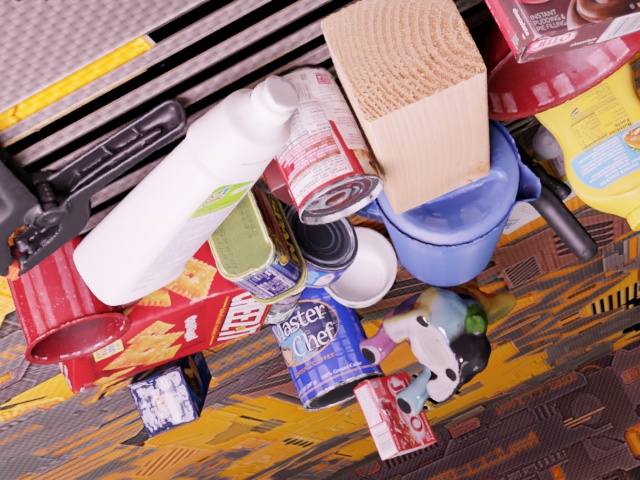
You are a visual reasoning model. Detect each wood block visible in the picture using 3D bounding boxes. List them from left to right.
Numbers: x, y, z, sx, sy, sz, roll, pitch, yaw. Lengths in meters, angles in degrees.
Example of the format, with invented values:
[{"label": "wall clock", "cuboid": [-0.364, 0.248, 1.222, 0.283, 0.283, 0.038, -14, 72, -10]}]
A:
[{"label": "wood block", "cuboid": [0.072, -0.105, 0.822, 0.091, 0.090, 0.206, -25, 162, 2]}]

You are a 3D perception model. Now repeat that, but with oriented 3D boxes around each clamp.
[{"label": "clamp", "cuboid": [-0.193, -0.035, 0.781, 0.164, 0.036, 0.210, -13, 157, -32]}, {"label": "clamp", "cuboid": [0.219, -0.050, 1.079, 0.171, 0.120, 0.039, 31, 113, -34]}]

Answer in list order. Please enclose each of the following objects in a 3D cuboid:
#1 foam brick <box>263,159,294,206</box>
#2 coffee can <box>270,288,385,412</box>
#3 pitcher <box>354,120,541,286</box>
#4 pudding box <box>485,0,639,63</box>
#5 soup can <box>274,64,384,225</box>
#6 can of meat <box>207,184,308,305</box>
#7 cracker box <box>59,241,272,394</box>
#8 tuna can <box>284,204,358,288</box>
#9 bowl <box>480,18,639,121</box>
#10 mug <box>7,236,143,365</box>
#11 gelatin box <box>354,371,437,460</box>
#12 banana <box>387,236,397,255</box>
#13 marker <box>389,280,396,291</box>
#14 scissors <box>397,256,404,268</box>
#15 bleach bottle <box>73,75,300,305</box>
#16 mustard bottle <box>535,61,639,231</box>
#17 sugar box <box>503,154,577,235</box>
[{"label": "foam brick", "cuboid": [-0.008, -0.072, 0.874, 0.078, 0.051, 0.053, -28, 161, 12]}, {"label": "coffee can", "cuboid": [0.002, 0.116, 1.250, 0.102, 0.140, 0.103, -21, 161, -8]}, {"label": "pitcher", "cuboid": [0.110, -0.032, 1.033, 0.145, 0.149, 0.243, -38, 165, -4]}, {"label": "pudding box", "cuboid": [0.169, -0.178, 0.741, 0.113, 0.090, 0.039, -16, 161, -22]}, {"label": "soup can", "cuboid": [-0.003, -0.072, 0.802, 0.068, 0.102, 0.068, -21, 161, -8]}, {"label": "can of meat", "cuboid": [-0.061, -0.003, 0.922, 0.057, 0.102, 0.084, -26, 159, 10]}, {"label": "cracker box", "cuboid": [-0.153, 0.071, 1.055, 0.213, 0.072, 0.164, -17, 161, -20]}, {"label": "tuna can", "cuboid": [-0.007, 0.001, 1.020, 0.085, 0.086, 0.034, -9, 154, -37]}, {"label": "bowl", "cuboid": [0.187, -0.163, 0.855, 0.162, 0.055, 0.162, -21, 161, -8]}, {"label": "mug", "cuboid": [-0.206, 0.045, 0.907, 0.117, 0.081, 0.093, -22, 161, -5]}, {"label": "gelatin box", "cuboid": [0.085, 0.196, 1.203, 0.073, 0.089, 0.030, -3, 155, -48]}, {"label": "banana", "cuboid": [0.150, -0.010, 1.257, 0.197, 0.037, 0.070, -9, -177, -30]}, {"label": "marker", "cuboid": [0.075, 0.044, 1.331, 0.020, 0.020, 0.121, -27, 161, 9]}, {"label": "scissors", "cuboid": [0.170, 0.013, 1.326, 0.201, 0.016, 0.096, -11, -179, -33]}, {"label": "bleach bottle", "cuboid": [-0.091, -0.041, 0.806, 0.102, 0.068, 0.251, -30, 172, -48]}, {"label": "mustard bottle", "cuboid": [0.260, -0.083, 0.944, 0.096, 0.192, 0.058, -29, 160, 16]}, {"label": "sugar box", "cuboid": [0.262, -0.069, 1.213, 0.176, 0.048, 0.093, -29, 161, 26]}]
